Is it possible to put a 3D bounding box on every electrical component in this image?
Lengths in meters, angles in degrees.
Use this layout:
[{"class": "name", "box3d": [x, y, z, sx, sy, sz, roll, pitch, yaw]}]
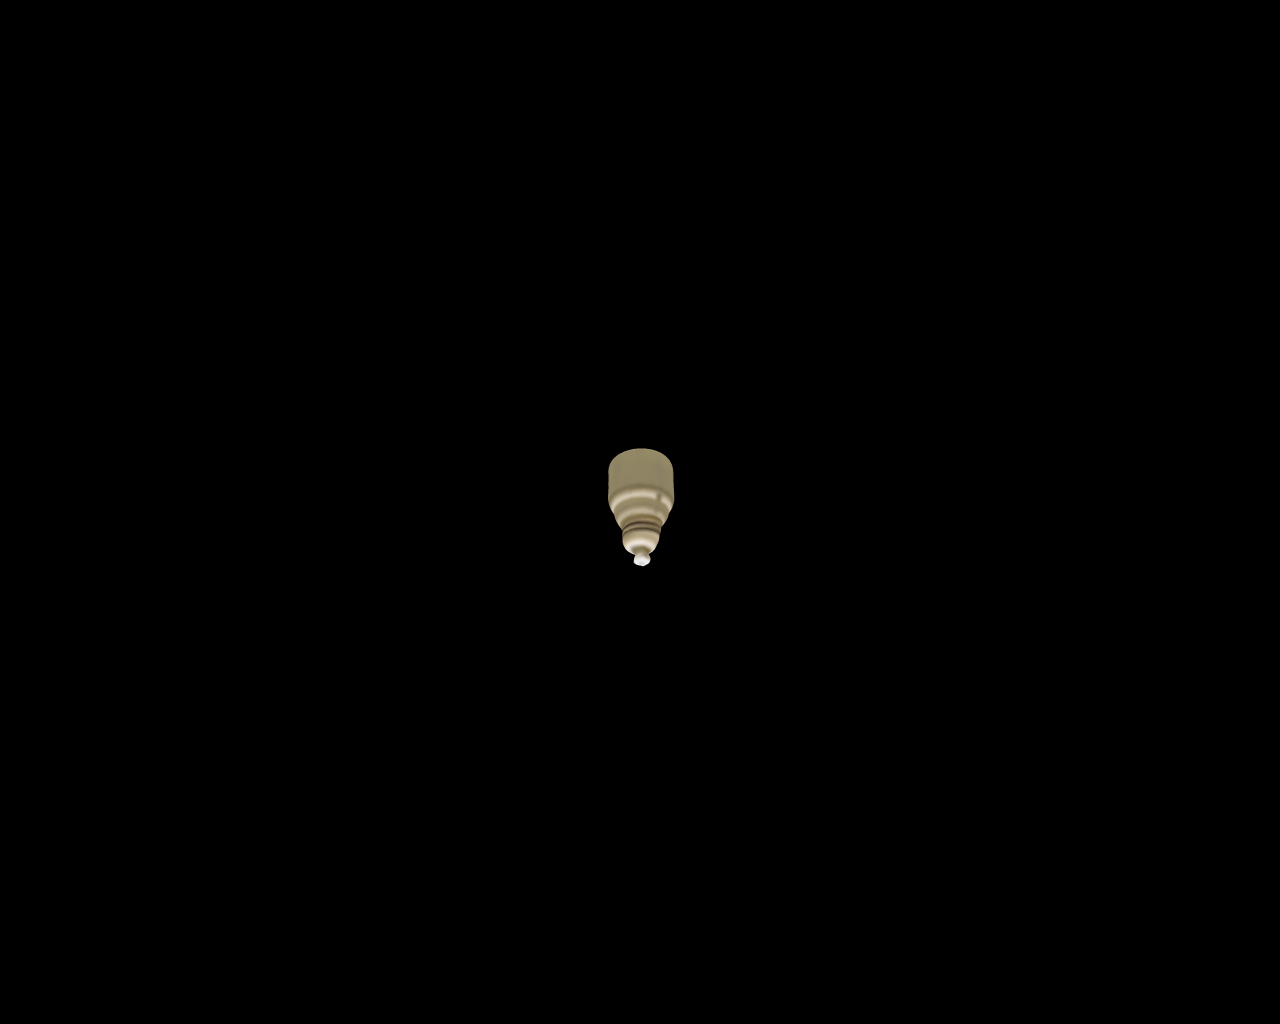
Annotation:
[{"class": "electrical component", "box3d": [0.001, -0.003, 0.650, 0.040, 0.078, 0.040, 0, -33, 0]}]
